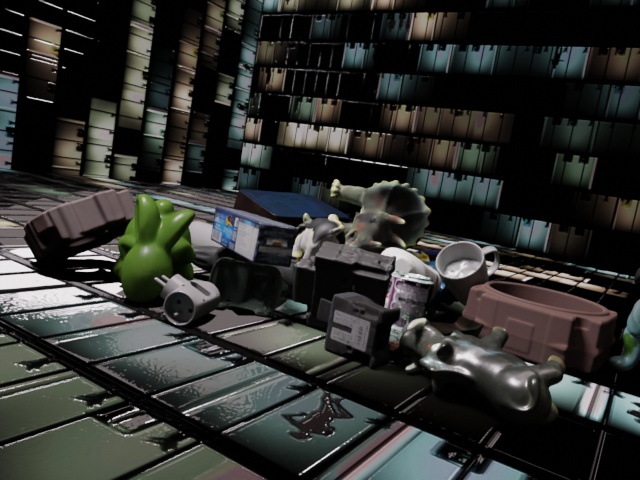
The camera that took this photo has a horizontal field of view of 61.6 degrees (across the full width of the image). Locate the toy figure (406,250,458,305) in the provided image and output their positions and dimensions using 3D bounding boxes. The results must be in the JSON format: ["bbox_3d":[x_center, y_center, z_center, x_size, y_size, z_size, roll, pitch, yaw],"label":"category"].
[{"bbox_3d":[0.202,0.078,1.068,0.082,0.089,0.180,15,11,-38],"label":"toy figure"}]

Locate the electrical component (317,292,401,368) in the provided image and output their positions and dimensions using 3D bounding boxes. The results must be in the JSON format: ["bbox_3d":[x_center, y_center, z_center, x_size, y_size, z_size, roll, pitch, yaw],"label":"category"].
[{"bbox_3d":[0.036,0.102,0.668,0.119,0.074,0.047,19,11,35],"label":"electrical component"}]

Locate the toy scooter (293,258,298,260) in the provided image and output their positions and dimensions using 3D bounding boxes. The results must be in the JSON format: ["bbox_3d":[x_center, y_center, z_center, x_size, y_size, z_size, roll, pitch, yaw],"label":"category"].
[{"bbox_3d":[0.019,0.052,1.052,0.184,0.075,0.135,9,6,-26],"label":"toy scooter"}]

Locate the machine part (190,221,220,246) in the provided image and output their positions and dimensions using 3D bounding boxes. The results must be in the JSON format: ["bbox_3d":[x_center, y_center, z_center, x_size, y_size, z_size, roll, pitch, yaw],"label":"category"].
[{"bbox_3d":[-0.196,0.014,1.048,0.244,0.079,0.079,14,8,41],"label":"machine part"}]

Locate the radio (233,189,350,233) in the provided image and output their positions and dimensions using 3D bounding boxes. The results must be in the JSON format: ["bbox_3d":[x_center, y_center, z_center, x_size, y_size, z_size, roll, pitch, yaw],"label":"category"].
[{"bbox_3d":[-0.058,-0.041,1.064,0.131,0.073,0.229,32,19,33],"label":"radio"}]

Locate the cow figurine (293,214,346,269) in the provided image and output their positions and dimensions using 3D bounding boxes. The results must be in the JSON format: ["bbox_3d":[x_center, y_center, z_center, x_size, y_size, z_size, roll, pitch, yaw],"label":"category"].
[{"bbox_3d":[-0.004,-0.004,0.859,0.068,0.098,0.167,20,10,-14],"label":"cow figurine"}]

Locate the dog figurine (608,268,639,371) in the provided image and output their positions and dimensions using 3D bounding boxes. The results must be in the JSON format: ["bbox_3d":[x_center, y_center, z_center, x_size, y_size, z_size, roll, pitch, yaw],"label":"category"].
[{"bbox_3d":[0.516,0.099,0.762,0.191,0.219,0.109,6,11,-22],"label":"dog figurine"}]

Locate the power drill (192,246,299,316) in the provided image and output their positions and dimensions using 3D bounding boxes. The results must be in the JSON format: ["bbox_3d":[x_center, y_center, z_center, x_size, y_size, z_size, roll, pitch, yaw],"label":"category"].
[{"bbox_3d":[-0.120,0.057,0.854,0.232,0.086,0.207,12,0,0],"label":"power drill"}]

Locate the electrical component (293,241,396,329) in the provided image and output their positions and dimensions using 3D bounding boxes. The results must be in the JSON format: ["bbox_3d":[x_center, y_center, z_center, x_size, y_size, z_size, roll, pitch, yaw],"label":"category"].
[{"bbox_3d":[0.031,0.068,0.747,0.134,0.114,0.058,10,21,11],"label":"electrical component"}]

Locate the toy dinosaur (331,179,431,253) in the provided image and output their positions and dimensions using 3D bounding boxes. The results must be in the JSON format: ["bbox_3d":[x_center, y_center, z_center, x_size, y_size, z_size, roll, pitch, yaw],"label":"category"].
[{"bbox_3d":[0.135,-0.027,1.038,0.192,0.131,0.404,11,-1,25],"label":"toy dinosaur"}]

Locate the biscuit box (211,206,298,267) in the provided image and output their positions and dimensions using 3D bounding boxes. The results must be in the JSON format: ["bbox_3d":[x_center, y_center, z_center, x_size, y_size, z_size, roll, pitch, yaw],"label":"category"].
[{"bbox_3d":[-0.108,-0.008,0.826,0.063,0.059,0.203,8,6,-29],"label":"biscuit box"}]

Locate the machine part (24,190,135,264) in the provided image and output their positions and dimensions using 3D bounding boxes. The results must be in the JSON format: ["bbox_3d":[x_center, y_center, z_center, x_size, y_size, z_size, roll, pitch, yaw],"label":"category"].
[{"bbox_3d":[-0.371,-0.019,0.845,0.179,0.056,0.179,-26,0,0],"label":"machine part"}]

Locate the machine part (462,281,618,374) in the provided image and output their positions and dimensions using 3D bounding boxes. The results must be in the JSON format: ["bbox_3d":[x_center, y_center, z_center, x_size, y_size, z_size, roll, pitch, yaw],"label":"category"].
[{"bbox_3d":[0.344,0.127,0.841,0.201,0.087,0.201,14,7,37],"label":"machine part"}]

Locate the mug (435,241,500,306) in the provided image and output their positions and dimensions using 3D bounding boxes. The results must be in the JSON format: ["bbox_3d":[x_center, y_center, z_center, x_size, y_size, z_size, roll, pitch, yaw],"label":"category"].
[{"bbox_3d":[0.264,0.059,0.939,0.109,0.107,0.081,-32,43,-4],"label":"mug"}]

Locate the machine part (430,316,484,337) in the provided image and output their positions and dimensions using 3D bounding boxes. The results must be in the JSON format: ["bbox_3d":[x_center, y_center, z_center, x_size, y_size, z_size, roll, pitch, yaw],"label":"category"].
[{"bbox_3d":[0.168,0.131,0.770,0.139,0.039,0.084,4,4,-30],"label":"machine part"}]

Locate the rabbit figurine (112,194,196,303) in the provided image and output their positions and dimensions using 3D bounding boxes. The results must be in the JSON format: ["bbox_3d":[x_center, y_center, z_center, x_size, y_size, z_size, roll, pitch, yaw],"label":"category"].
[{"bbox_3d":[-0.231,0.019,0.775,0.121,0.159,0.170,17,20,-15],"label":"rabbit figurine"}]

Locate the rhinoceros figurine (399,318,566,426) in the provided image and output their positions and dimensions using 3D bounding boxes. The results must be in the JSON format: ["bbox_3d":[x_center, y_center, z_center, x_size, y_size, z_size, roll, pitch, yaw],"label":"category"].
[{"bbox_3d":[0.168,0.141,0.584,0.112,0.073,0.191,-8,17,-32],"label":"rhinoceros figurine"}]

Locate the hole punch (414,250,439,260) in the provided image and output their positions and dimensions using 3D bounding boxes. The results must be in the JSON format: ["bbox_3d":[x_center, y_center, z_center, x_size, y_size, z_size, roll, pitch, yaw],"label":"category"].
[{"bbox_3d":[0.227,0.062,1.202,0.142,0.092,0.116,0,8,-35],"label":"hole punch"}]
